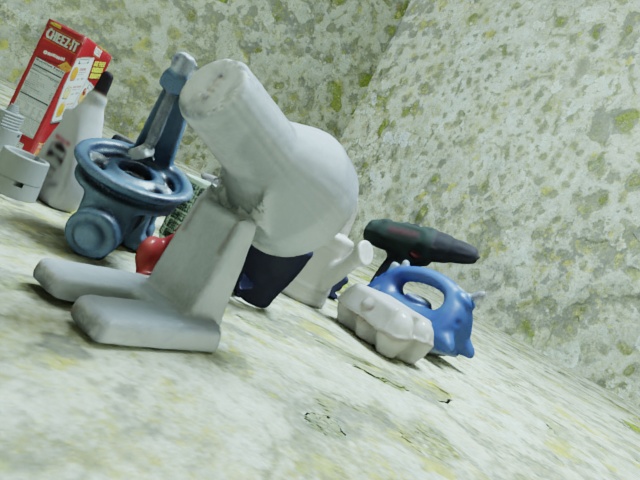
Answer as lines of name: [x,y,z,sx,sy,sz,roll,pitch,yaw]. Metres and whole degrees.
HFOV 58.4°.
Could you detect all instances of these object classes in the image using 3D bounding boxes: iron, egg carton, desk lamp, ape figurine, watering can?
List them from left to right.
ape figurine: [-0.132,0.012,0.561,0.077,0.092,0.076,28,4,21]
desk lamp: [-0.078,-0.022,0.467,0.117,0.213,0.204,29,4,31]
watering can: [0.010,0.004,0.905,0.172,0.194,0.101,28,4,20]
egg carton: [0.093,0.121,0.848,0.108,0.069,0.149,24,5,-41]
iron: [0.170,0.107,1.027,0.257,0.141,0.119,30,5,42]

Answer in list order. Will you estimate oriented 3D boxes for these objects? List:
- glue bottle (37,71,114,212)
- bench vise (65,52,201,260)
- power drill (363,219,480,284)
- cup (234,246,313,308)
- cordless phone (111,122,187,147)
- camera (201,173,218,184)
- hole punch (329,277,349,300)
glue bottle: [-0.292,-0.125,0.691,0.078,0.173,0.037,29,4,26]
bench vise: [-0.193,-0.095,0.617,0.122,0.220,0.207,25,4,-25]
power drill: [0.172,0.063,1.142,0.229,0.208,0.076,28,4,21]
cup: [-0.078,0.029,0.699,0.118,0.095,0.091,26,4,-24]
cordless phone: [-0.363,-0.203,1.212,0.147,0.185,0.094,28,3,12]
camera: [-0.238,-0.088,1.157,0.136,0.101,0.143,28,3,9]
hole punch: [0.002,0.047,1.068,0.101,0.091,0.108,25,4,-27]
